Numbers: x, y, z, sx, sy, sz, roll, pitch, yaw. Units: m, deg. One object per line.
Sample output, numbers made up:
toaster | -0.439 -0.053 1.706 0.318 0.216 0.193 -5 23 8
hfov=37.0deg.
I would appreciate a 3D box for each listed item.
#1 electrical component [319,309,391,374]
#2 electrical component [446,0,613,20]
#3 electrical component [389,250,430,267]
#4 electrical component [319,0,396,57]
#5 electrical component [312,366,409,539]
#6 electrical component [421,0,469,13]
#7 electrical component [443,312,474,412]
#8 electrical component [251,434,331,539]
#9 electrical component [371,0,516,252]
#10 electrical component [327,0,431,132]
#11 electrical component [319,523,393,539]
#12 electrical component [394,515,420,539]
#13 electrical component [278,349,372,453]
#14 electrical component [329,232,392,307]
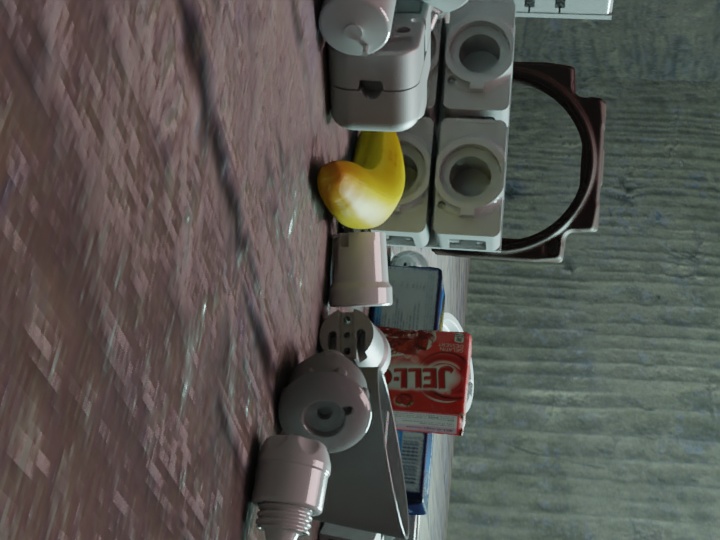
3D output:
electrical component | -0.004 0.047 0.675 0.046 0.040 0.040 62 32 -66
electrical component | 0.130 -0.282 0.950 0.060 0.186 0.105 83 13 -53
electrical component | 0.045 0.001 1.003 0.078 0.040 0.040 52 42 -78
electrical component | 0.001 -0.156 0.606 0.040 0.040 0.078 84 12 -50
electrical component | 0.001 0.106 0.638 0.099 0.064 0.099 4 90 -82
electrical component | 0.024 -0.217 0.661 0.052 0.074 0.138 -53 -147 29
electrical component | 0.072 0.102 1.134 0.108 0.060 0.108 39 45 -54
electrical component | -0.034 0.109 0.500 0.035 0.035 0.061 76 21 -65
electrical component | 0.061 -0.113 0.826 0.060 0.105 0.186 58 36 -76
electrical component | 0.014 -0.126 0.662 0.095 0.054 0.059 -76 167 -53
electrical component | -0.001 0.181 0.733 0.055 0.048 0.066 -59 152 -57
electrical component | 0.028 0.223 0.951 0.055 0.047 0.055 4 90 -82
electrical component | -0.017 0.063 0.570 0.062 0.048 0.048 -85 176 -67
electrical component | 0.000 0.000 0.681 0.040 0.040 0.046 9 79 -82
